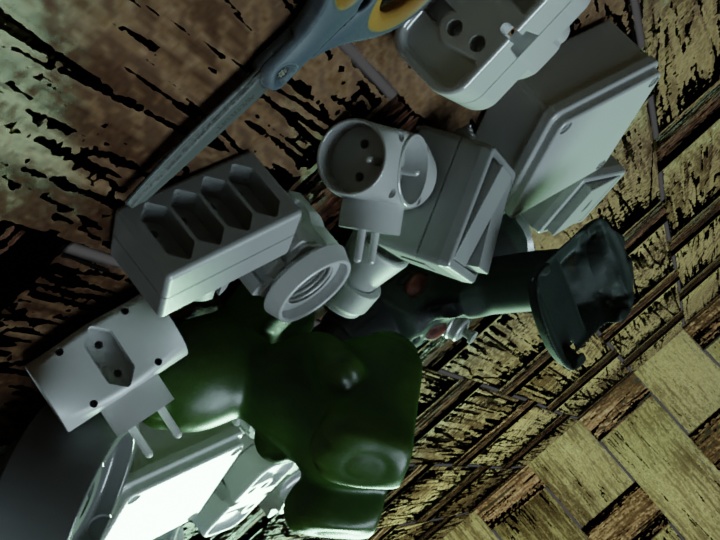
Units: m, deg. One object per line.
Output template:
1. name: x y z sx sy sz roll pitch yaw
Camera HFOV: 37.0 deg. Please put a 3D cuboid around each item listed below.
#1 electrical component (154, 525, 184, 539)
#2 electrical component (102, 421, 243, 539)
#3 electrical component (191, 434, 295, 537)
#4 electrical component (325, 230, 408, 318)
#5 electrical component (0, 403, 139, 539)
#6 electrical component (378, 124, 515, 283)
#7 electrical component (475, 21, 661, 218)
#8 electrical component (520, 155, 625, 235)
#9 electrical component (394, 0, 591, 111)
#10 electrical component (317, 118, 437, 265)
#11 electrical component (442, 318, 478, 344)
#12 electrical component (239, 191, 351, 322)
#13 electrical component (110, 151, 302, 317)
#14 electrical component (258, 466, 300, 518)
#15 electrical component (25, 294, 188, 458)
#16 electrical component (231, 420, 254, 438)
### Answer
1. electrical component: -0.172 0.224 0.893 0.055 0.048 0.066 113 -5 -82
2. electrical component: -0.152 0.145 0.756 0.109 0.056 0.108 -19 152 -46
3. electrical component: -0.105 0.163 0.877 0.095 0.059 0.054 -48 159 21
4. electrical component: 0.000 0.000 0.737 0.055 0.045 0.045 -50 159 26
5. electrical component: -0.179 0.127 0.625 0.108 0.060 0.108 21 90 -88
6. electrical component: 0.061 -0.046 0.684 0.096 0.061 0.062 -69 156 -3
7. electrical component: 0.137 -0.104 0.745 0.109 0.056 0.108 -29 158 -30
8. electrical component: 0.168 -0.071 0.867 0.096 0.061 0.061 -15 148 -51
9. electrical component: 0.072 -0.133 0.564 0.095 0.053 0.059 -46 160 17
10. electrical component: 0.009 -0.042 0.627 0.077 0.044 0.079 7 92 -65
11. electrical component: 0.062 0.035 0.888 0.040 0.078 0.040 -47 160 -24
12. electrical component: -0.043 -0.008 0.622 0.058 0.057 0.078 -46 160 17
13. electrical component: -0.083 -0.009 0.561 0.083 0.047 0.075 -29 159 -32
14. electrical component: -0.037 0.143 0.958 0.105 0.060 0.186 -28 157 -32
15. electrical component: -0.129 0.064 0.590 0.077 0.079 0.043 -34 -179 -18
16. electrical component: -0.076 0.102 0.780 0.040 0.078 0.040 -42 152 -28
